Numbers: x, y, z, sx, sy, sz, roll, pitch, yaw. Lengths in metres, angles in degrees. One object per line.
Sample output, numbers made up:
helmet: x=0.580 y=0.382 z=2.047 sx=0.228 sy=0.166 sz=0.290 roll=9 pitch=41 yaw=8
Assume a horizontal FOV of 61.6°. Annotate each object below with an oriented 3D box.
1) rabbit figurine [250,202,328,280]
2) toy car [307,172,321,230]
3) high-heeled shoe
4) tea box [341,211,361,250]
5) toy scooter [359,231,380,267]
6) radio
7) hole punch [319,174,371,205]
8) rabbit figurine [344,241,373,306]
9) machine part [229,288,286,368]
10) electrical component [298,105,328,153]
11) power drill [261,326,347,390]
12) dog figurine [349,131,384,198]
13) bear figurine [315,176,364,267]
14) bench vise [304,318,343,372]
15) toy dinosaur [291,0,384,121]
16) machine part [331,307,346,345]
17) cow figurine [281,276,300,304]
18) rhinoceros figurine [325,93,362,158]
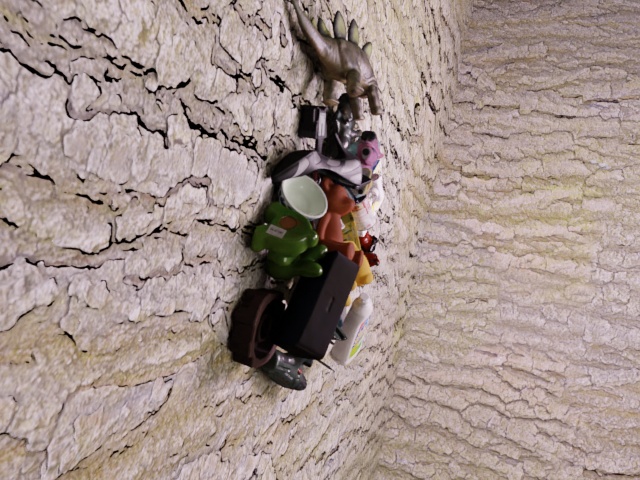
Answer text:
rabbit figurine: x=-0.064 y=0.021 z=1.158 sx=0.170 sy=0.159 sz=0.121 roll=101 pitch=3 yaw=-49
toy car: x=-0.035 y=-0.077 z=1.292 sx=0.089 sy=0.053 sz=0.202 roll=-21 pitch=116 yaw=-79
high-heeled shoe: x=-0.001 y=-0.142 z=1.208 sx=0.249 sy=0.086 sz=0.145 roll=-36 pitch=115 yaw=-32
tea box: x=0.066 y=-0.031 z=1.519 sx=0.169 sy=0.068 sz=0.098 roll=71 pitch=2 yaw=-52
toy scooter: x=0.135 y=0.033 z=1.695 sx=0.184 sy=0.135 sz=0.075 roll=-62 pitch=153 yaw=-42
radio: x=-0.011 y=0.142 z=1.167 sx=0.073 sy=0.131 sz=0.229 roll=36 pitch=63 yaw=-21
hole punch: x=0.057 y=-0.142 z=1.426 sx=0.142 sy=0.116 sz=0.092 roll=-31 pitch=149 yaw=-53
rabbit figurine: x=0.045 y=0.102 z=1.448 sx=0.173 sy=0.162 sz=0.121 roll=-10 pitch=137 yaw=-24
machine part: x=-0.133 y=0.185 z=1.156 sx=0.179 sy=0.056 sz=0.179 roll=11 pitch=90 yaw=-71
electrical component: x=-0.016 y=-0.255 z=1.257 sx=0.075 sy=0.048 sz=0.119 roll=-33 pitch=130 yaw=-63
power drill: x=-0.036 y=0.280 z=1.325 sx=0.207 sy=0.086 sz=0.231 roll=-40 pitch=144 yaw=8
dog figurine: x=0.123 y=-0.224 z=1.577 sx=0.219 sy=0.109 sz=0.191 roll=-29 pitch=127 yaw=-68
bear figurine: x=0.047 y=-0.044 z=1.269 sx=0.120 sy=0.132 sz=0.196 roll=40 pitch=62 yaw=-64
bench vise: x=0.007 y=0.223 z=1.475 sx=0.223 sy=0.129 sz=0.240 roll=85 pitch=29 yaw=-45
toy dinosaur: x=0.051 y=-0.410 z=1.244 sx=0.471 sy=0.105 sz=0.198 roll=19 pitch=64 yaw=-63
machine part: x=0.041 y=0.211 z=1.617 sx=0.079 sy=0.079 sz=0.243 roll=-44 pitch=140 yaw=-59
cow figurine: x=-0.033 y=0.096 z=1.322 sx=0.127 sy=0.085 sz=0.195 roll=-50 pitch=-168 yaw=30
rhinoceros figurine: x=0.055 y=-0.289 z=1.415 sx=0.112 sy=0.073 sz=0.190 roll=19 pitch=84 yaw=-59
